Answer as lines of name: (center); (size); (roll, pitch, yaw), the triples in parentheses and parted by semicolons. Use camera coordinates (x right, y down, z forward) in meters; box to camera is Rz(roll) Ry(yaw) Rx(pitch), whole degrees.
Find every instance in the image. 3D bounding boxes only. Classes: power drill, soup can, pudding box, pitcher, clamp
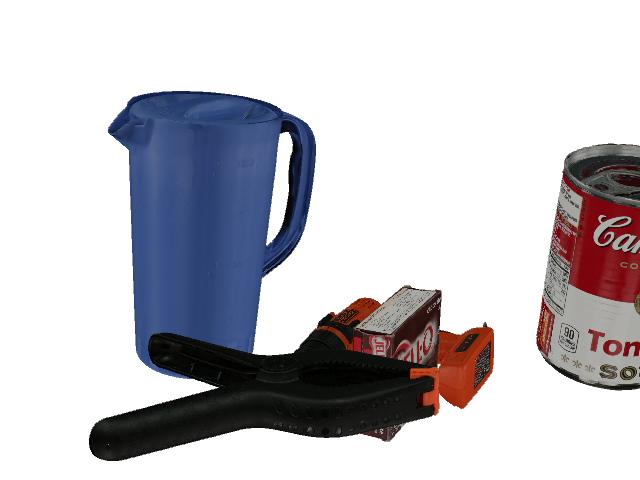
power drill: (0.074, 0.121, 1.114); (0.188, 0.057, 0.184); (11, 26, 27)
soup can: (0.145, 0.013, 0.519); (0.068, 0.102, 0.068); (2, 27, -1)
pudding box: (0.061, 0.095, 0.855); (0.039, 0.090, 0.113); (9, 20, 22)
pitcher: (-0.097, -0.007, 0.949); (0.149, 0.243, 0.144); (10, 20, 14)
clamp: (-0.031, 0.092, 0.684); (0.210, 0.036, 0.164); (-2, 16, -2)
